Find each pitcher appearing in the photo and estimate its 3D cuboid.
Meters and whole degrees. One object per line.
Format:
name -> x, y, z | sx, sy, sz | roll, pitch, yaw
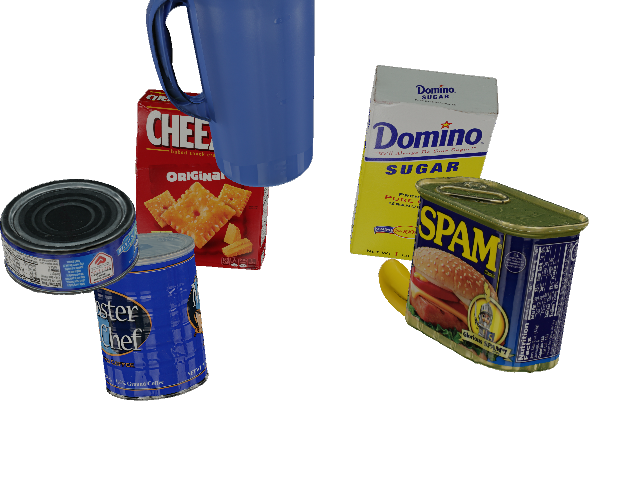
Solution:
pitcher -> -0.076, -0.176, 1.101 | 0.149, 0.243, 0.144 | 13, 42, 18

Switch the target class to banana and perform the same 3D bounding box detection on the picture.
banana -> 0.110, 0.065, 1.129 | 0.069, 0.037, 0.198 | 4, 19, -38

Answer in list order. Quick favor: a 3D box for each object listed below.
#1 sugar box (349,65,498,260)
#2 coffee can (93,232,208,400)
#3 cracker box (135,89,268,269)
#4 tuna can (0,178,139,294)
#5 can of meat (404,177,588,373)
sugar box -> 0.077, -0.054, 0.840 | 0.093, 0.048, 0.176 | 6, -38, 0
coffee can -> -0.168, 0.072, 1.044 | 0.103, 0.140, 0.103 | -4, 14, 1
cracker box -> -0.148, -0.074, 1.352 | 0.164, 0.214, 0.072 | 5, 22, 2
tuna can -> -0.159, -0.004, 0.680 | 0.086, 0.034, 0.086 | 1, 35, -1
can of meat -> 0.093, 0.017, 0.593 | 0.057, 0.084, 0.102 | -5, 20, -32
